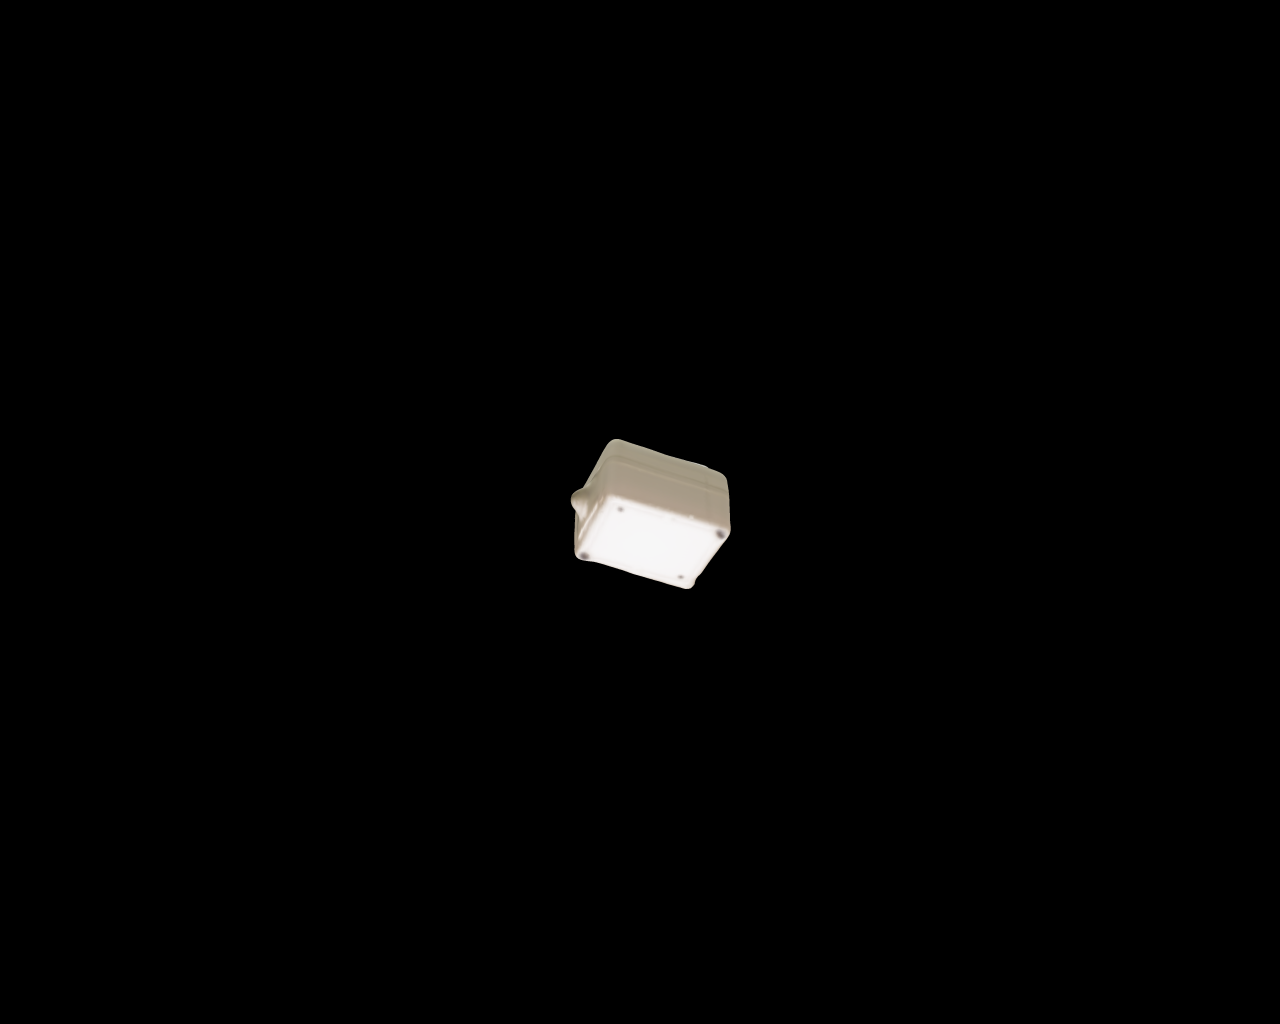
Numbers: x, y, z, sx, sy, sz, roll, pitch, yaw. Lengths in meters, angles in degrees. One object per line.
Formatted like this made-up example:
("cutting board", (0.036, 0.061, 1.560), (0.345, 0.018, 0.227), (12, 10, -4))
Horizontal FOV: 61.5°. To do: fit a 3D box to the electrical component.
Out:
("electrical component", (0.001, -0.003, 0.650), (0.096, 0.061, 0.061), (17, -48, -16))
